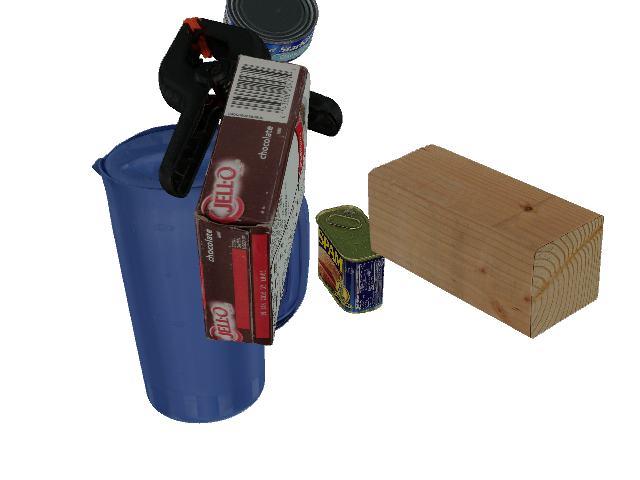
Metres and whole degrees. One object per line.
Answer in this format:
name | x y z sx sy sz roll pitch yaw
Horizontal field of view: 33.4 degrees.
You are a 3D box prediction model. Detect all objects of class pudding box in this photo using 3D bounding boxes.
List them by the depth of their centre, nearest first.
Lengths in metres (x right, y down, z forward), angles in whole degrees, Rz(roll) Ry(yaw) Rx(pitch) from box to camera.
pudding box | -0.032 -0.020 0.519 0.039 0.113 0.090 9 -41 4

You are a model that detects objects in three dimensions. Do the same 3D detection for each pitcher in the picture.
pitcher | -0.097 0.032 0.906 0.144 0.243 0.149 -15 30 -21

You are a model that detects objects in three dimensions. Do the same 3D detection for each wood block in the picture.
wood block | 0.145 -0.006 0.976 0.090 0.090 0.206 -25 36 -31

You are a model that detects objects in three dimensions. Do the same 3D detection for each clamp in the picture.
clamp | -0.054 -0.101 0.712 0.120 0.171 0.039 -13 -44 -2

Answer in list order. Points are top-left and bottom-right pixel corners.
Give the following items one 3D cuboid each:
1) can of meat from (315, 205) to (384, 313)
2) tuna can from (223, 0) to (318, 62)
can of meat | 0.034 0.023 1.221 0.057 0.084 0.102 -14 39 -19
tuna can | -0.047 -0.205 0.987 0.086 0.086 0.034 0 -31 -13
